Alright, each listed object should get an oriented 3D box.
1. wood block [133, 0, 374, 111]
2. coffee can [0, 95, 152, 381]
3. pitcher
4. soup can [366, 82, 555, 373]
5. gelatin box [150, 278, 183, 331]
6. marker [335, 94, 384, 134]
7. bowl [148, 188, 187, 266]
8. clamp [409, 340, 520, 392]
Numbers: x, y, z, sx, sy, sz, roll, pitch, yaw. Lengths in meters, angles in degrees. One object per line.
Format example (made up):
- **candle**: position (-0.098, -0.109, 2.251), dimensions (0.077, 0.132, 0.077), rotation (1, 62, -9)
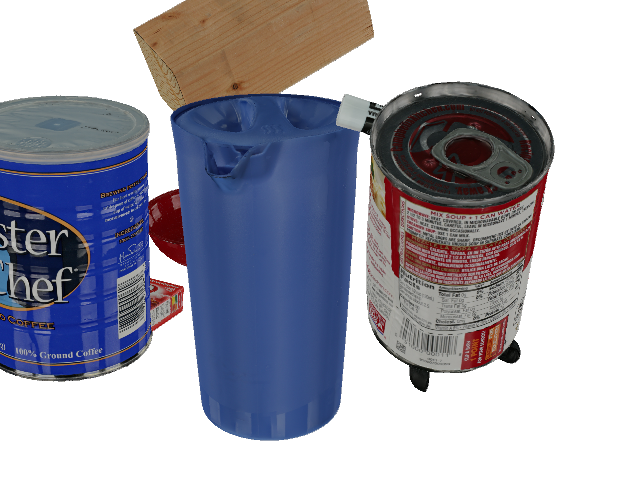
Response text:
- **wood block**: position (-0.061, -0.200, 1.034), dimensions (0.206, 0.091, 0.090), rotation (-32, 51, -12)
- **coffee can**: position (-0.151, -0.004, 0.628), dimensions (0.103, 0.140, 0.103), rotation (2, 24, -1)
- **pitcher**: position (-0.034, 0.015, 0.793), dimensions (0.149, 0.243, 0.145), rotation (-10, 24, -25)
- **soup can**: position (0.053, -0.002, 0.428), dimensions (0.068, 0.068, 0.102), rotation (0, -44, 1)
- **gelatin box**: position (-0.185, 0.057, 1.001), dimensions (0.089, 0.030, 0.073), rotation (14, 23, 22)
- **marker**: position (0.069, -0.058, 0.616), dimensions (0.121, 0.020, 0.020), rotation (16, -1, -4)
- **bowl**: position (-0.144, -0.011, 1.332), dimensions (0.162, 0.055, 0.162), rotation (1, 29, -1)
- **clamp**: position (0.119, 0.077, 1.068), dimensions (0.120, 0.039, 0.171), rotation (-3, 43, -23)
